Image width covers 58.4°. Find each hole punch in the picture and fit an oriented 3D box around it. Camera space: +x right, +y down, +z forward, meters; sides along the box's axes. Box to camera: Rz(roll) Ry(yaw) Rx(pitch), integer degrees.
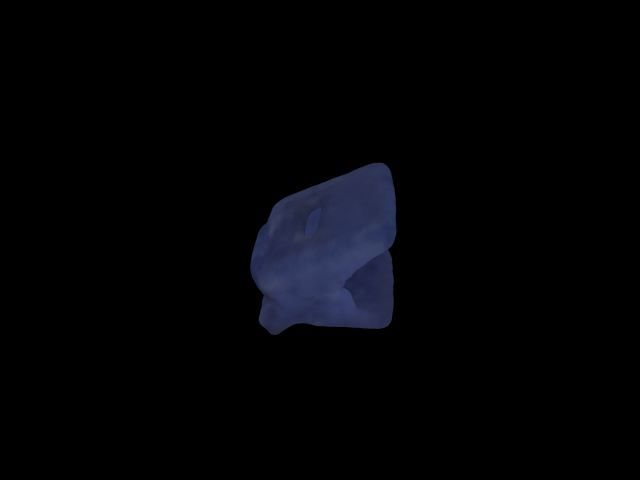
[{"bbox_3d":[0.004,0.001,0.400,0.101,0.091,0.108,2,36,3],"label":"hole punch"}]
